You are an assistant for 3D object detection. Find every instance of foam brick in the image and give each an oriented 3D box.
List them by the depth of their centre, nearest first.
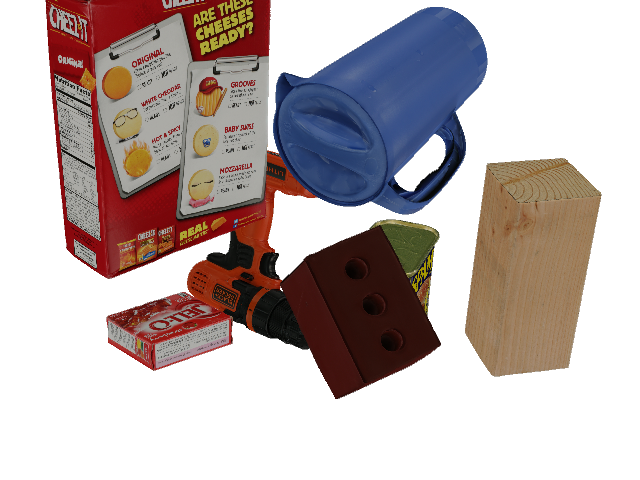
[{"bbox_3d":[0.021,0.042,0.602,0.052,0.078,0.051,-23,-9,-26],"label":"foam brick"}]

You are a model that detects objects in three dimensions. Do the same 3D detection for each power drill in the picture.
[{"bbox_3d":[-0.049,0.006,1.129,0.185,0.188,0.057,23,8,33],"label":"power drill"}]

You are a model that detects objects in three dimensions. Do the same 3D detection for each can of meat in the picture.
[{"bbox_3d":[0.058,0.042,0.870,0.057,0.084,0.102,11,26,17],"label":"can of meat"}]

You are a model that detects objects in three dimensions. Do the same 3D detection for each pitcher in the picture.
[{"bbox_3d":[0.079,-0.139,1.091,0.145,0.149,0.242,11,37,36],"label":"pitcher"}]

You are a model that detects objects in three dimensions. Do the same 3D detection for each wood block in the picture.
[{"bbox_3d":[0.215,0.029,1.107,0.090,0.206,0.090,-5,30,-12],"label":"wood block"}]

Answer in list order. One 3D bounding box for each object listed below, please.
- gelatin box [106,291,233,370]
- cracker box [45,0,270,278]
[{"bbox_3d":[-0.134,0.079,0.952,0.089,0.030,0.073,-17,28,-39],"label":"gelatin box"},{"bbox_3d":[-0.120,-0.099,0.819,0.163,0.214,0.072,-23,36,-39],"label":"cracker box"}]
